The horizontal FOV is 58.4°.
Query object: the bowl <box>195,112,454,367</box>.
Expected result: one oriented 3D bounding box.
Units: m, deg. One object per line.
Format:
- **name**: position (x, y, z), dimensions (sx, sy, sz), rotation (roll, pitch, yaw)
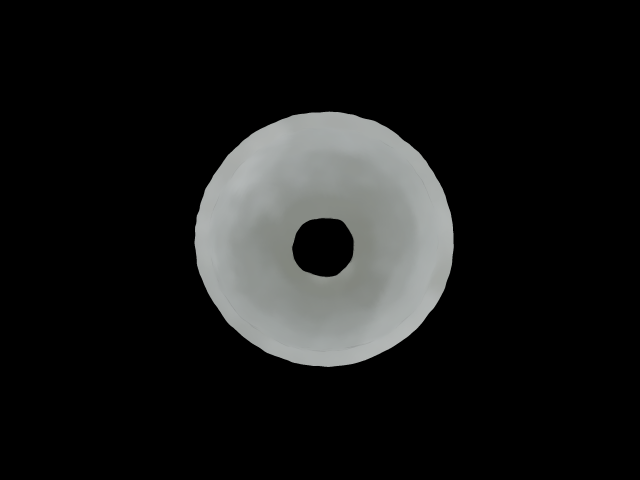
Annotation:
- **bowl**: position (0.004, 0.001, 0.400), dimensions (0.167, 0.075, 0.167), rotation (0, 82, 0)
